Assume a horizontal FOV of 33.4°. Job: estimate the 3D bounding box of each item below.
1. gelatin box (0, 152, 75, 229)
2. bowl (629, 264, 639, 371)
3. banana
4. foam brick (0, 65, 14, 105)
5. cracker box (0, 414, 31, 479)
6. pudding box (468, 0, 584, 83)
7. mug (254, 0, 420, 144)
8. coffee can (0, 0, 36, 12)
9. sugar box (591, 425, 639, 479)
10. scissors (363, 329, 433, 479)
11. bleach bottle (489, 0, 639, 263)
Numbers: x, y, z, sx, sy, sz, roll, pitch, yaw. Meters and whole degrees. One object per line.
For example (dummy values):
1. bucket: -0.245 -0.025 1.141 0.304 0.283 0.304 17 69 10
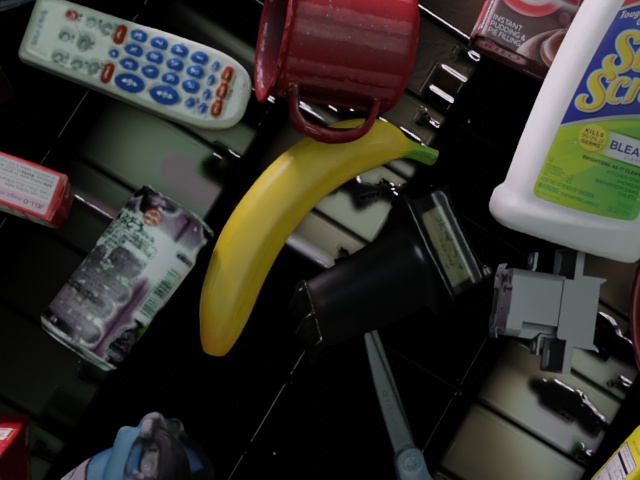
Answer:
1. gelatin box: -0.189 -0.036 0.616 0.089 0.073 0.030 19 83 -8
2. bowl: 0.266 0.051 0.696 0.162 0.055 0.162 0 87 -9
3. banana: -0.014 -0.016 0.663 0.197 0.037 0.069 -42 92 -9
4. foam brick: -0.215 -0.098 0.614 0.053 0.078 0.051 -36 92 -12
5. cracker box: -0.265 0.140 0.548 0.213 0.164 0.072 -2 89 -9
6. pudding box: 0.166 -0.146 0.700 0.113 0.039 0.090 24 83 -7
7. mug: 0.009 -0.112 0.643 0.081 0.093 0.117 8 65 -14
8. coffee can: -0.193 -0.217 0.612 0.102 0.103 0.140 -29 92 -10
9. sugar box: 0.210 0.172 0.653 0.093 0.048 0.176 32 105 -6
10. scissors: 0.076 0.147 0.680 0.096 0.016 0.202 -1 87 -11
11. bleach bottle: 0.188 -0.118 0.637 0.102 0.068 0.251 17 107 3
